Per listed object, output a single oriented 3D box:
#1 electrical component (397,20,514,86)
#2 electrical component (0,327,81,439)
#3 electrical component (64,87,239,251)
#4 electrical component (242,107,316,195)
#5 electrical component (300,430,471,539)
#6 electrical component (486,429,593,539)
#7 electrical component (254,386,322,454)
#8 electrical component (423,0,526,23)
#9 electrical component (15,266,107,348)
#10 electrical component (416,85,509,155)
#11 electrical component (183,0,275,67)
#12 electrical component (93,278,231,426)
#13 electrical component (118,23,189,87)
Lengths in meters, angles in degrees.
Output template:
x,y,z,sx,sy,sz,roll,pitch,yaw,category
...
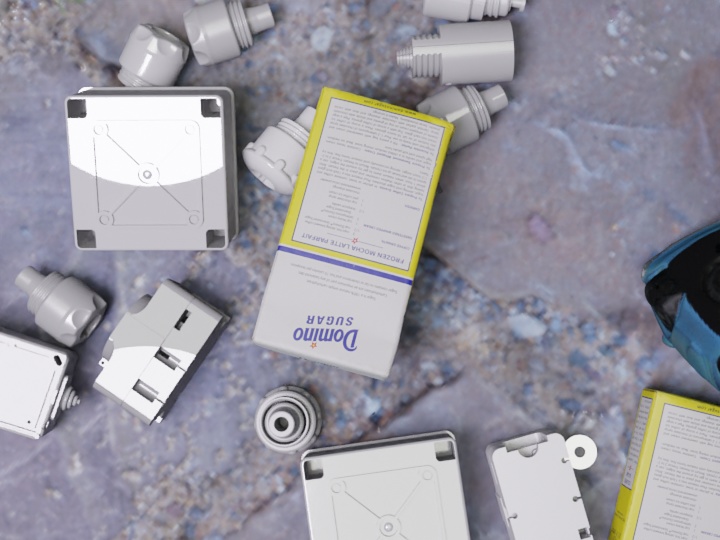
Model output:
x,y,z,sx,sy,sz,roll,pitch,yaw,category
0.067,-0.154,0.768,0.081,0.043,0.043,-4,85,1,electrical component
-0.240,0.076,0.749,0.096,0.061,0.061,19,86,-6,electrical component
-0.142,-0.070,0.744,0.109,0.056,0.108,0,105,1,electrical component
-0.050,-0.088,0.765,0.048,0.048,0.062,38,80,4,electrical component
0.019,0.172,0.735,0.109,0.056,0.108,-8,85,0,electrical component
0.122,0.158,0.735,0.050,0.055,0.089,-16,85,0,electrical component
-0.051,0.104,0.739,0.048,0.062,0.048,0,85,1,electrical component
0.080,-0.198,0.773,0.078,0.040,0.040,10,85,2,electrical component
-0.214,0.022,0.759,0.062,0.043,0.043,36,87,5,electrical component
0.074,-0.111,0.765,0.062,0.043,0.043,-26,85,-3,electrical component
-0.093,-0.174,0.773,0.062,0.043,0.043,-18,85,-2,electrical component
-0.141,0.055,0.751,0.056,0.050,0.089,34,87,3,electrical component
-0.153,-0.142,0.773,0.043,0.043,0.062,32,107,3,electrical component
